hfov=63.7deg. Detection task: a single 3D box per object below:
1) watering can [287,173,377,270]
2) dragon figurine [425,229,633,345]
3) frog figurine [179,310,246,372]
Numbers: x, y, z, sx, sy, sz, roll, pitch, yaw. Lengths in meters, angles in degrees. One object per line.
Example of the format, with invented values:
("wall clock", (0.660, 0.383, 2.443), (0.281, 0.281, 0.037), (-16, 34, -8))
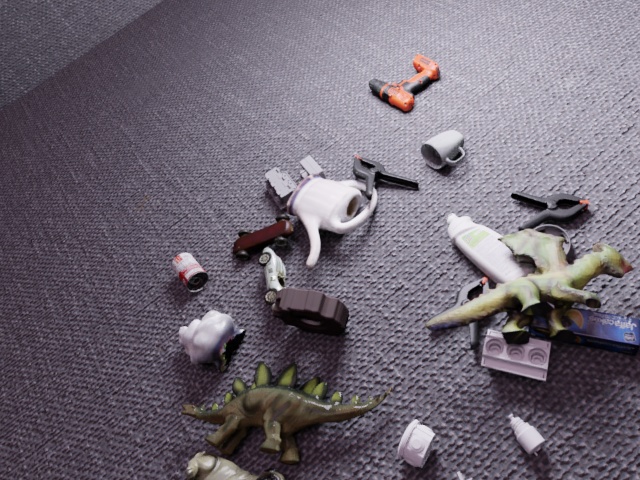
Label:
("watering can", (0.004, -0.069, 1.369), (0.226, 0.101, 0.354), (22, 48, 30))
("dragon figurine", (0.425, 0.079, 1.065), (0.409, 0.119, 0.249), (-4, 43, 16))
("frog figurine", (-0.286, 0.238, 1.274), (0.160, 0.121, 0.138), (19, 84, 18))
